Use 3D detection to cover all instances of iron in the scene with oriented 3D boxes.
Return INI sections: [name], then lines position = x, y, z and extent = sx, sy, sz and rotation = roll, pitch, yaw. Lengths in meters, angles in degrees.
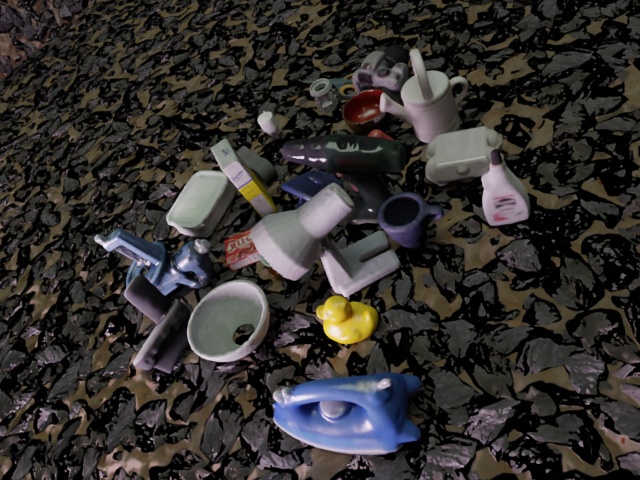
[iron]
position = 0.018, 0.248, 0.868
extent = 0.257, 0.142, 0.118
rotation = -10, 51, 21

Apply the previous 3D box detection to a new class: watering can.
[watering can]
position = 0.210, -0.295, 1.166
extent = 0.173, 0.195, 0.100
rotation = -33, 46, 0

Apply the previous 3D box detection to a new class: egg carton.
[egg carton]
position = 0.278, -0.159, 1.108
extent = 0.150, 0.070, 0.107
rotation = -8, 51, 22

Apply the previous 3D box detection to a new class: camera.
[camera]
position = 0.161, -0.398, 1.338
extent = 0.142, 0.101, 0.137
rotation = 20, 66, 38

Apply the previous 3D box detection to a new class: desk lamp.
[desk lamp]
position = 0.009, 0.004, 1.018
extent = 0.203, 0.214, 0.117
rotation = -29, 46, 4

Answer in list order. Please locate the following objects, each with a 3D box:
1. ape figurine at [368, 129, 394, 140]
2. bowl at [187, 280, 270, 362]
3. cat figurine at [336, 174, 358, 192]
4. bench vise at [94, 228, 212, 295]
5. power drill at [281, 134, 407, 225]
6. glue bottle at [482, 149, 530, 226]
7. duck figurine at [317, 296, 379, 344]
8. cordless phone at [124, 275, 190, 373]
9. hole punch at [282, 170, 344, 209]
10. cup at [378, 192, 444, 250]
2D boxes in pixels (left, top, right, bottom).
[ape figurine]
position = 0.127, -0.196, 1.201
extent = 0.076, 0.092, 0.078
rotation = -4, 53, 25
[bowl]
position = -0.159, 0.162, 1.075
extent = 0.167, 0.075, 0.167
rotation = -14, 49, 17
[cat figurine]
position = 0.065, -0.168, 1.193
extent = 0.067, 0.118, 0.127
rotation = -40, 47, -6
[bench vise]
position = -0.337, 0.027, 1.177
extent = 0.207, 0.220, 0.121
rotation = -35, 46, -2
[power drill]
position = 0.063, -0.120, 1.092
extent = 0.228, 0.209, 0.075
rotation = -4, 53, 25
[glue bottle]
position = 0.306, -0.091, 0.966
extent = 0.078, 0.174, 0.037
rotation = -15, 49, 17
[duck figurine]
position = 0.044, 0.129, 0.988
extent = 0.104, 0.086, 0.077
rotation = -8, 51, 23
[cordless phone]
position = -0.331, 0.159, 1.092
extent = 0.093, 0.186, 0.148
rotation = 9, 59, 33
[hole punch]
position = -0.011, -0.106, 1.201
extent = 0.108, 0.091, 0.101
rotation = 27, 70, 40
[cup]
position = 0.173, -0.028, 1.040
extent = 0.117, 0.095, 0.091
rotation = -6, 52, 24
